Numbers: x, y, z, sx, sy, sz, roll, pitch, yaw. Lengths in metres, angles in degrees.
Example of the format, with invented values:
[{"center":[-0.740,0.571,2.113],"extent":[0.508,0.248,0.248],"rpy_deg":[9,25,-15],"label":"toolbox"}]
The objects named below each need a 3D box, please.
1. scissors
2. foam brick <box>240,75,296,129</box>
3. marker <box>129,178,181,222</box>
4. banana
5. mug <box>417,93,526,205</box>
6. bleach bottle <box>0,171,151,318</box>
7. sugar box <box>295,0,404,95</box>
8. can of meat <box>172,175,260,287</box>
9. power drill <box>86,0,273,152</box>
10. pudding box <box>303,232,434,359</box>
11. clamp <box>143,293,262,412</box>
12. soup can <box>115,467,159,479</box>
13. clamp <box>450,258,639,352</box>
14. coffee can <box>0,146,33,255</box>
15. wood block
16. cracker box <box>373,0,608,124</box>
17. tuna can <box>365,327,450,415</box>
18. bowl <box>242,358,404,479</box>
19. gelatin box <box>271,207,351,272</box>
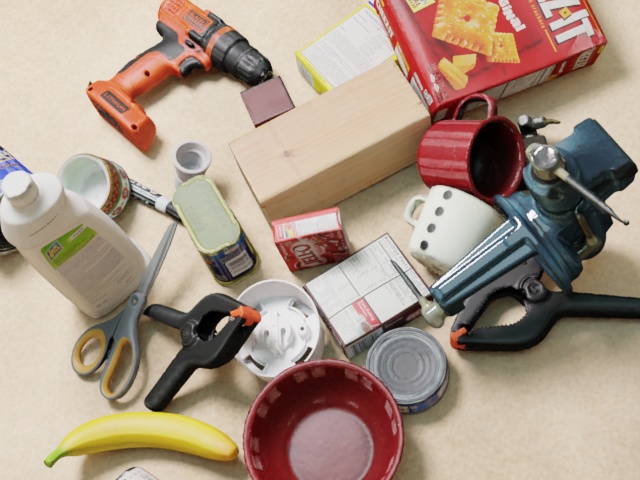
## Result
[{"center":[-0.217,0.073,1.166],"extent":[0.096,0.016,0.202],"rpy_deg":[6,79,27],"label":"scissors"},{"center":[-0.053,-0.141,1.229],"extent":[0.051,0.078,0.053],"rpy_deg":[-25,62,-1],"label":"foam brick"},{"center":[-0.202,-0.052,1.247],"extent":[0.121,0.020,0.020],"rpy_deg":[27,72,21],"label":"marker"},{"center":[-0.180,0.207,1.104],"extent":[0.198,0.037,0.069],"rpy_deg":[-4,42,2],"label":"banana"},{"center":[0.160,-0.099,1.141],"extent":[0.082,0.093,0.117],"rpy_deg":[9,94,50],"label":"mug"},{"center":[-0.258,-0.006,1.106],"extent":[0.068,0.251,0.102],"rpy_deg":[40,77,23],"label":"bleach bottle"},{"center":[0.067,-0.232,1.269],"extent":[0.176,0.048,0.093],"rpy_deg":[-35,65,-11],"label":"sugar box"},{"center":[-0.116,-0.011,1.175],"extent":[0.057,0.084,0.102],"rpy_deg":[-30,64,-5],"label":"can of meat"},{"center":[-0.173,-0.195,1.290],"extent":[0.185,0.057,0.187],"rpy_deg":[38,74,27],"label":"power drill"},{"center":[0.052,0.058,1.138],"extent":[0.113,0.039,0.090],"rpy_deg":[-31,63,-7],"label":"pudding box"},{"center":[-0.132,0.095,1.120],"extent":[0.172,0.039,0.120],"rpy_deg":[-33,59,29],"label":"clamp"},{"center":[-0.160,0.279,1.057],"extent":[0.102,0.068,0.068],"rpy_deg":[28,73,22],"label":"soup can"},{"center":[0.231,0.061,1.104],"extent":[0.210,0.036,0.165],"rpy_deg":[-35,63,-11],"label":"clamp"},{"center":[-0.394,-0.063,1.241],"extent":[0.140,0.103,0.102],"rpy_deg":[37,76,23],"label":"coffee can"},{"center":[0.014,-0.103,1.192],"extent":[0.206,0.090,0.091],"rpy_deg":[-27,64,-3],"label":"wood block"},{"center":[0.190,-0.245,1.205],"extent":[0.213,0.072,0.164],"rpy_deg":[-21,79,-7],"label":"cracker box"},{"center":[0.090,0.134,1.097],"extent":[0.086,0.033,0.086],"rpy_deg":[-4,64,8],"label":"tuna can"},{"center":[0.006,0.204,1.068],"extent":[0.162,0.055,0.162],"rpy_deg":[-4,64,9],"label":"bowl"},{"center":[-0.007,0.001,1.147],"extent":[0.073,0.089,0.030],"rpy_deg":[-11,66,5],"label":"gelatin box"}]
